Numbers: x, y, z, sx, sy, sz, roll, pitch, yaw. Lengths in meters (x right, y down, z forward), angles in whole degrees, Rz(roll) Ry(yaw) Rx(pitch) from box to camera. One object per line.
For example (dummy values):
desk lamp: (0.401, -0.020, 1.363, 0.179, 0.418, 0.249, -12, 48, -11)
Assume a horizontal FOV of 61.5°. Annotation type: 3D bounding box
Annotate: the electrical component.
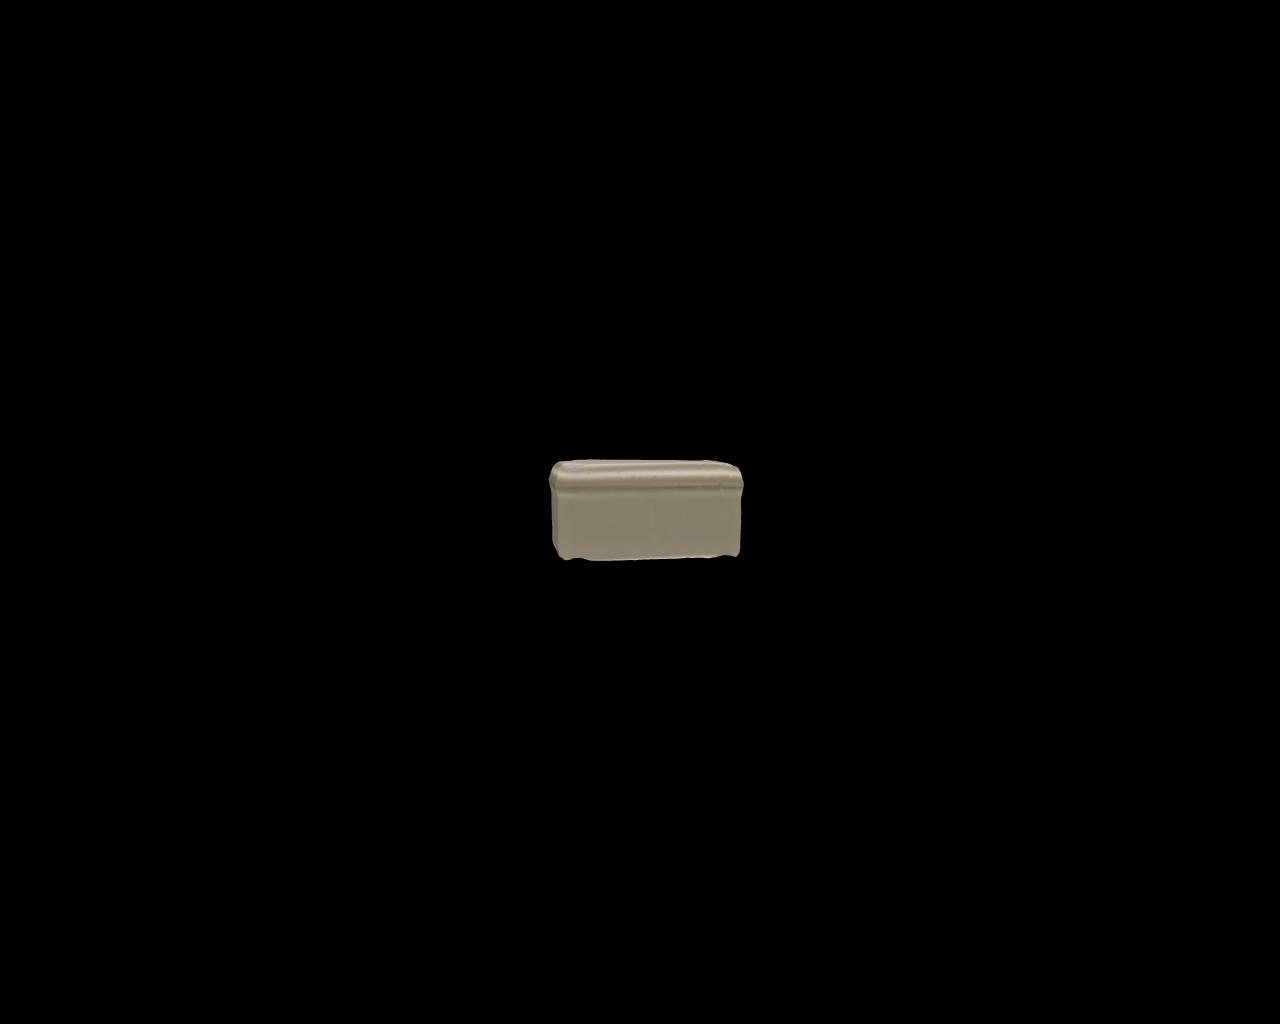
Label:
electrical component: (0.001, -0.003, 0.650, 0.109, 0.056, 0.109, 0, 4, -7)
